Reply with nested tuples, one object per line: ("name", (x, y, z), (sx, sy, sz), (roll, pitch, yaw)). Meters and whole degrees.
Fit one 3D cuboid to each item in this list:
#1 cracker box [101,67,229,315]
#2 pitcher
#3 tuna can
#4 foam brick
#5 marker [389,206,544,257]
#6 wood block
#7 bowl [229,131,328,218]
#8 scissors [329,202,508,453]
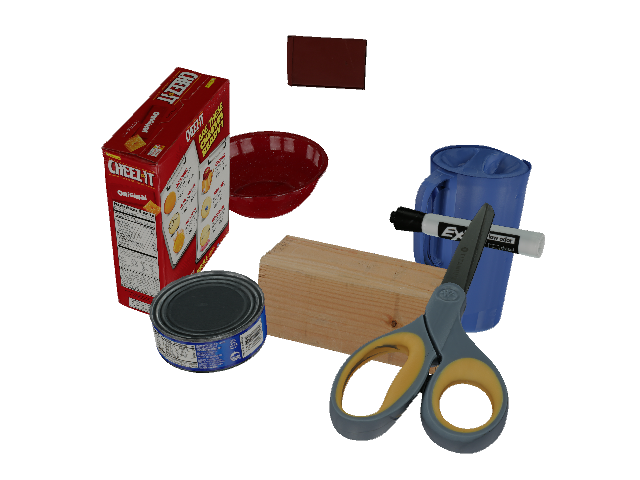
("cracker box", (-0.159, -0.050, 1.133), (0.072, 0.214, 0.164), (16, 43, 14))
("pitcher", (0.197, 0.001, 1.452), (0.149, 0.243, 0.145), (5, 23, 3))
("tuna can", (-0.083, 0.060, 0.798), (0.086, 0.034, 0.086), (-3, 33, 2))
("foam brick", (0.006, -0.182, 1.094), (0.078, 0.051, 0.053), (2, 11, -6))
("marker", (0.110, -0.007, 0.816), (0.121, 0.020, 0.020), (12, 5, 24))
("wood block", (0.041, 0.068, 1.167), (0.206, 0.091, 0.090), (12, 22, 16))
("bowl", (-0.071, -0.074, 1.314), (0.162, 0.055, 0.162), (-2, 34, 1))
("scissors", (0.082, 0.045, 0.572), (0.096, 0.016, 0.201), (23, 45, 29))
